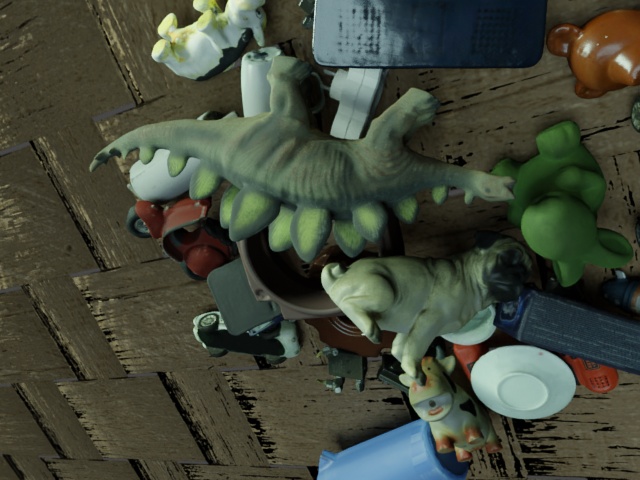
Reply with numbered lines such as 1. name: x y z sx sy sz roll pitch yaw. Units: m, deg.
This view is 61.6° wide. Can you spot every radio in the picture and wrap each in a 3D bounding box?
1. radio: 0.108 -0.243 0.545 0.230 0.073 0.131 0 112 2

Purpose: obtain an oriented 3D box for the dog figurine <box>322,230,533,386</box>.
1. dog figurine: 0.119 0.037 0.598 0.172 0.121 0.190 42 90 -14

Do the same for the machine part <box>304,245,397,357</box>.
1. machine part: 0.055 0.094 0.801 0.180 0.056 0.179 10 121 17

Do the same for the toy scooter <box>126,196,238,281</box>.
1. toy scooter: -0.186 -0.013 0.811 0.135 0.075 0.183 -29 129 26

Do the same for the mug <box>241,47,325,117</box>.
1. mug: -0.049 -0.183 0.670 0.110 0.081 0.107 -16 131 -3

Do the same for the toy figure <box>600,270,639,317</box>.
1. toy figure: 0.418 0.067 0.633 0.155 0.058 0.064 -3 91 26

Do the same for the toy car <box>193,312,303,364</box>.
1. toy car: -0.127 0.163 0.917 0.202 0.056 0.073 2 124 23

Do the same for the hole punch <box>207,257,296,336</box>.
1. hole punch: -0.095 0.082 0.831 0.116 0.092 0.142 -26 73 3

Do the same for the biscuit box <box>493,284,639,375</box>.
1. biscuit box: 0.310 0.105 0.628 0.203 0.059 0.062 17 93 -11

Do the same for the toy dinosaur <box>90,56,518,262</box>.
1. toy dinosaur: -0.037 -0.086 0.574 0.472 0.105 0.198 15 90 18

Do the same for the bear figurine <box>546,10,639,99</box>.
1. bear figurine: 0.327 -0.189 0.490 0.196 0.132 0.120 -28 130 26

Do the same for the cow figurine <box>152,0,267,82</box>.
1. cow figurine: -0.119 -0.255 0.671 0.167 0.068 0.098 -16 150 29

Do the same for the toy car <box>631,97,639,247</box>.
1. toy car: 0.386 -0.071 0.572 0.089 0.053 0.201 -8 110 14

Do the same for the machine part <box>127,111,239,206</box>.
1. machine part: -0.195 -0.114 0.780 0.243 0.079 0.079 -26 105 31

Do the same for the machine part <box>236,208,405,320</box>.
1. machine part: -0.001 -0.002 0.690 0.201 0.087 0.201 -8 108 19

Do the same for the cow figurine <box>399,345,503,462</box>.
1. cow figurine: 0.185 0.234 0.767 0.085 0.127 0.194 -30 139 18

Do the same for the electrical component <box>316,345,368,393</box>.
1. electrical component: 0.036 0.204 0.875 0.078 0.045 0.102 13 121 18

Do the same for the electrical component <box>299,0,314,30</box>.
1. electrical component: 0.002 -0.280 0.613 0.021 0.063 0.094 40 126 -2

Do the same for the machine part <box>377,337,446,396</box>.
1. machine part: 0.142 0.186 0.826 0.084 0.039 0.138 34 126 9

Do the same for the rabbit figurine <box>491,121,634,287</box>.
1. rabbit figurine: 0.253 -0.024 0.583 0.121 0.170 0.159 -29 102 33
